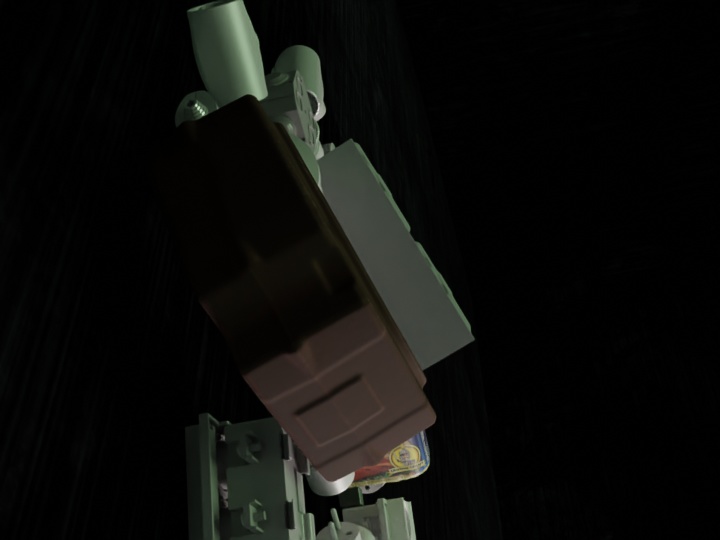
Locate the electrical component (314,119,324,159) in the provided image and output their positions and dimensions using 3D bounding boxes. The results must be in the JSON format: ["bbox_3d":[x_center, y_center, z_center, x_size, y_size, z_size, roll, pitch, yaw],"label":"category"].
[{"bbox_3d":[-0.057,-0.123,1.061,0.065,0.044,0.044,64,16,-74],"label":"electrical component"}]

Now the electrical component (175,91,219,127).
[{"bbox_3d":[-0.101,-0.085,0.731,0.081,0.043,0.043,67,15,-52],"label":"electrical component"}]

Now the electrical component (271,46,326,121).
[{"bbox_3d":[-0.058,-0.176,1.101,0.077,0.044,0.079,-92,167,-46],"label":"electrical component"}]

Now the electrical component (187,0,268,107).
[{"bbox_3d":[-0.100,-0.172,0.841,0.079,0.043,0.077,-79,156,-68],"label":"electrical component"}]

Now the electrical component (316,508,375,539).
[{"bbox_3d":[-0.014,0.234,0.885,0.077,0.043,0.079,-78,156,-68],"label":"electrical component"}]

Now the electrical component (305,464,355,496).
[{"bbox_3d":[-0.031,0.151,0.889,0.040,0.040,0.078,-88,164,-54],"label":"electrical component"}]

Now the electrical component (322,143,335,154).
[{"bbox_3d":[-0.016,-0.068,1.142,0.052,0.074,0.138,-70,148,-72],"label":"electrical component"}]

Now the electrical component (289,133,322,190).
[{"bbox_3d":[-0.067,-0.060,0.800,0.051,0.080,0.080,71,11,-69],"label":"electrical component"}]

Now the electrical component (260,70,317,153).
[{"bbox_3d":[-0.072,-0.134,0.945,0.080,0.051,0.080,-11,90,-81],"label":"electrical component"}]

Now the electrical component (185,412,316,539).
[{"bbox_3d":[-0.062,0.150,0.623,0.078,0.063,0.121,61,20,-62],"label":"electrical component"}]

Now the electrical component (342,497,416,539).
[{"bbox_3d":[0.021,0.277,0.989,0.078,0.063,0.121,55,25,-69],"label":"electrical component"}]

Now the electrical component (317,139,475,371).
[{"bbox_3d":[0.000,0.000,0.880,0.186,0.105,0.060,58,8,-3],"label":"electrical component"}]

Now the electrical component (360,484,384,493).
[{"bbox_3d":[0.007,0.190,1.068,0.055,0.045,0.045,-75,153,-69],"label":"electrical component"}]
